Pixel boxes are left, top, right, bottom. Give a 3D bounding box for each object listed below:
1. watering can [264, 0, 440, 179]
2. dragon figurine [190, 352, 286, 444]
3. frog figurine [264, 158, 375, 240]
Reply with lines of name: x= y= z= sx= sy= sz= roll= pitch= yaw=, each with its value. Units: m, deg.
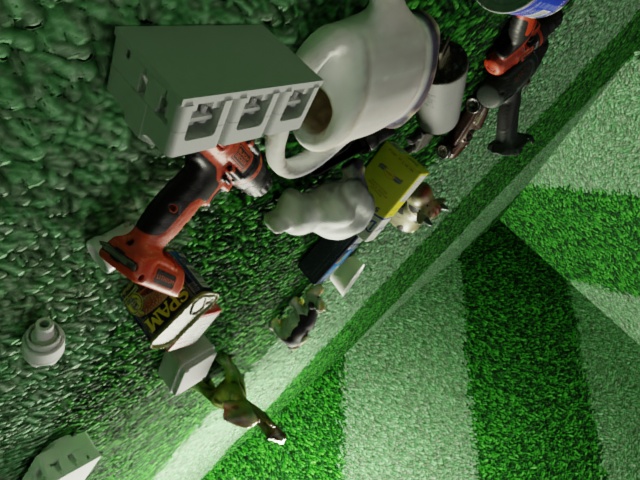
watering can: x=0.052 y=-0.200 z=0.544 sx=0.227 sy=0.105 sz=0.340 roll=-29 pitch=158 yaw=-41
dragon figurine: x=-0.176 y=0.398 z=1.219 sx=0.123 sy=0.245 sz=0.403 roll=-45 pitch=161 yaw=-10
frog figurine: x=0.002 y=-0.040 z=0.788 sx=0.137 sy=0.121 sz=0.162 roll=-6 pitch=-154 yaw=50
